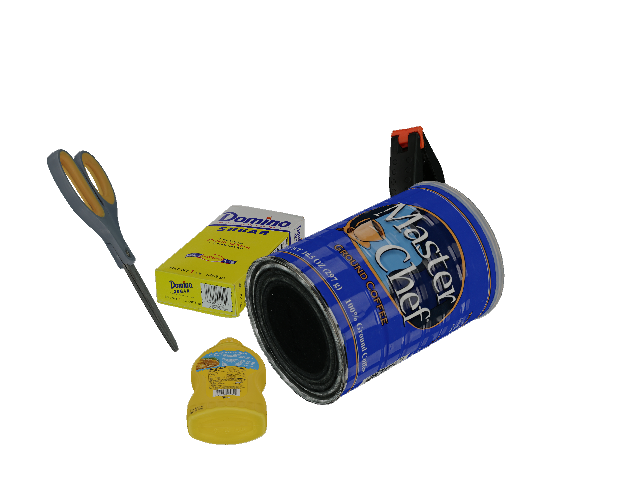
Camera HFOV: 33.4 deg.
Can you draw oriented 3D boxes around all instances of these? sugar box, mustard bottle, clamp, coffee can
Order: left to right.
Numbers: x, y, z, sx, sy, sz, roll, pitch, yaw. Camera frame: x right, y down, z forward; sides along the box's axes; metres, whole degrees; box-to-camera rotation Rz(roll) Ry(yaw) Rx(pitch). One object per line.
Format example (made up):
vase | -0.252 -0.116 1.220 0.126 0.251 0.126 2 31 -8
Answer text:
mustard bottle | -0.117 0.180 1.352 0.096 0.058 0.191 -3 27 -2
sugar box | -0.092 0.018 1.134 0.093 0.048 0.176 10 30 19
coffee can | 0.036 0.032 0.705 0.140 0.103 0.103 -25 14 -31
clamp | 0.088 -0.008 0.913 0.039 0.171 0.120 -13 17 24

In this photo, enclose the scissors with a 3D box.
scissors | -0.177 0.000 0.951 0.016 0.201 0.096 -27 22 12
